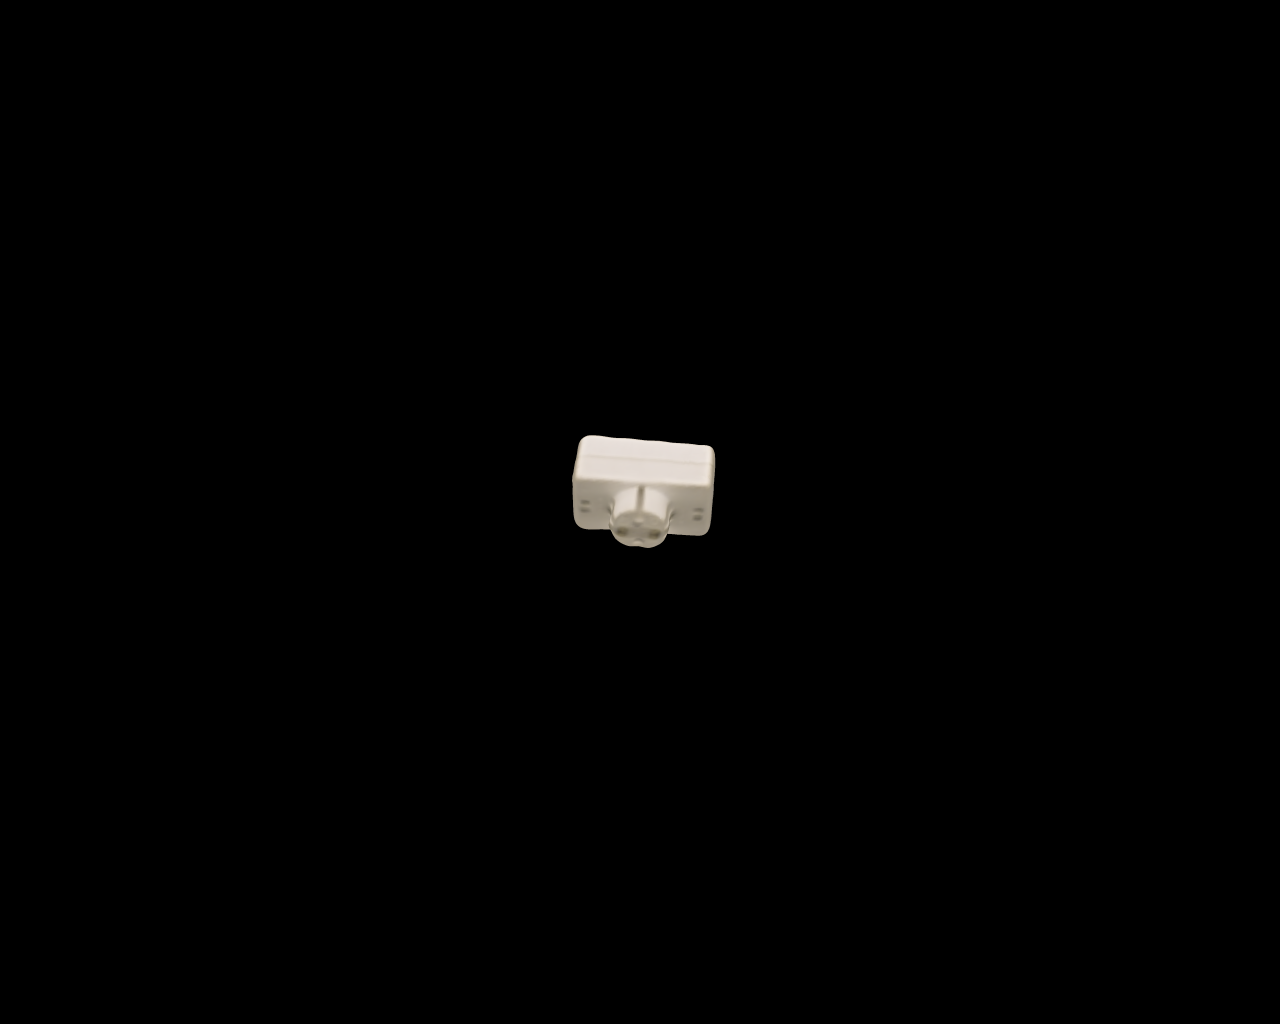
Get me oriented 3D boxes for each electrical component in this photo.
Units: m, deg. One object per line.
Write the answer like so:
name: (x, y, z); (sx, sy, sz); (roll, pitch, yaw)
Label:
electrical component: (0.001, -0.003, 0.650); (0.083, 0.076, 0.047); (4, -43, 4)
